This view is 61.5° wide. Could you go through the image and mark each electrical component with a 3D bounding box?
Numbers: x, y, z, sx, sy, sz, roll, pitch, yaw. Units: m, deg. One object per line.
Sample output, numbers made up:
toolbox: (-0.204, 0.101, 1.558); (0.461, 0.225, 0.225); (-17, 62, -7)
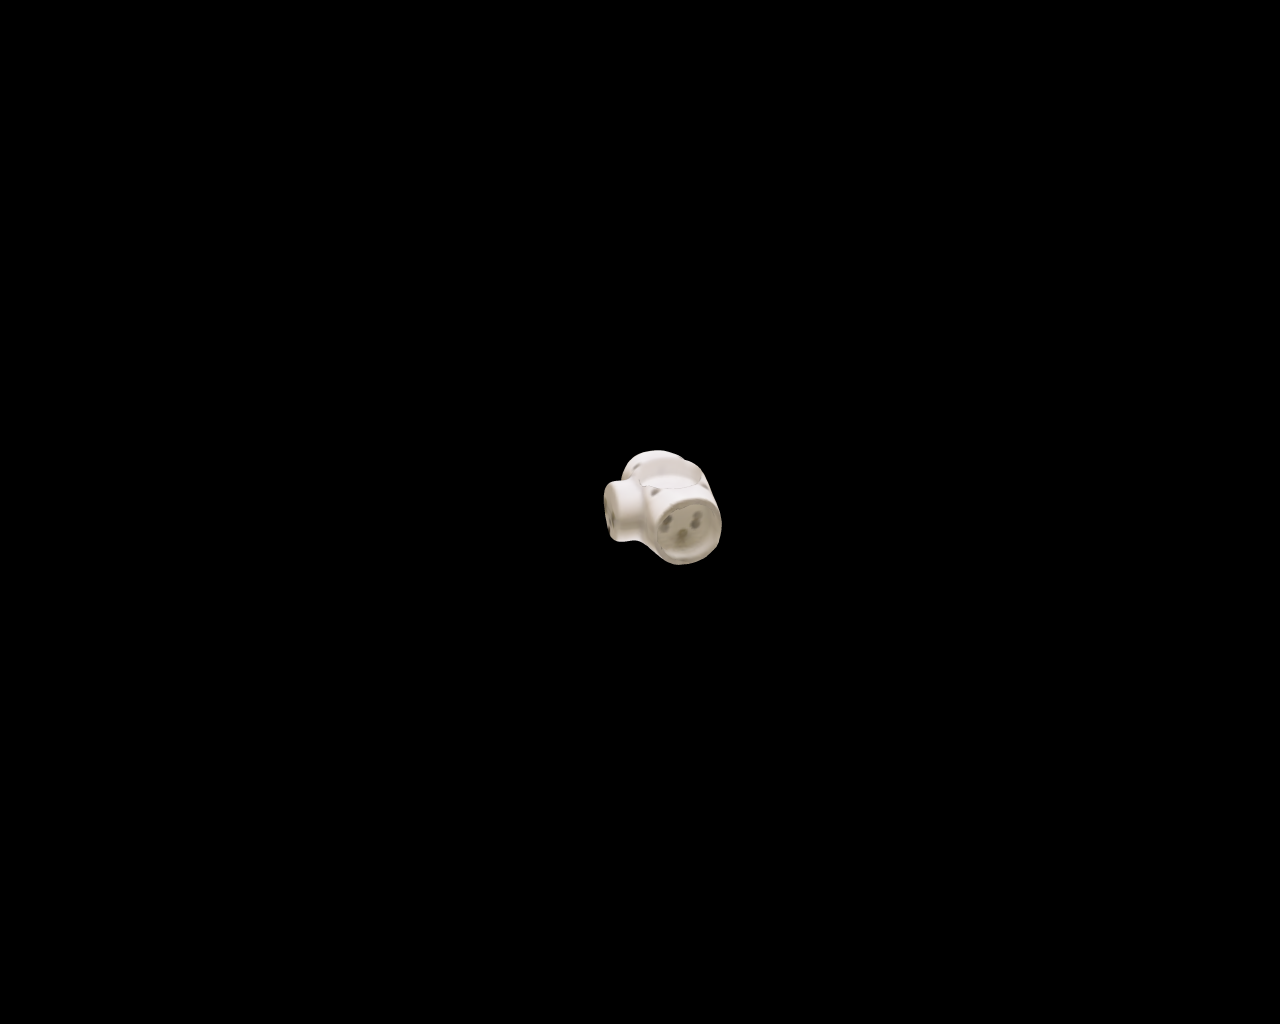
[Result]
electrical component: (0.001, -0.003, 0.650); (0.079, 0.044, 0.077); (-7, 27, -14)
